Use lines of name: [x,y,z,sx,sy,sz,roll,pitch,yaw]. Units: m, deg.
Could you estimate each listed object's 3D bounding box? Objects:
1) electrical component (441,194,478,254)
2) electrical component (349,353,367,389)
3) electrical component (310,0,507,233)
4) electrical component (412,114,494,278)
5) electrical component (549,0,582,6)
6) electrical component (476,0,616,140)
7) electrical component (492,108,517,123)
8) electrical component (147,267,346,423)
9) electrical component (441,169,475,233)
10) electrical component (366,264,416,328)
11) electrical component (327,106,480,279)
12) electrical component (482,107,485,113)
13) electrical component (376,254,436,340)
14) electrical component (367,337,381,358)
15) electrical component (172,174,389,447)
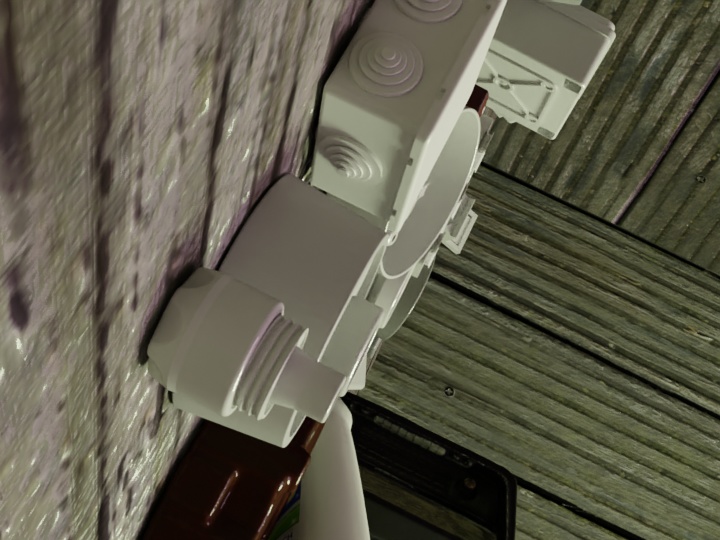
electrical component: [0.056,-0.052,0.922,0.064,0.081,0.042,-14,-138,57]
electrical component: [-0.023,0.020,0.539,0.066,0.047,0.076,34,59,-79]
electrical component: [0.019,-0.078,0.468,0.099,0.048,0.099,-62,175,-24]
electrical component: [0.042,-0.061,0.753,0.121,0.063,0.078,-63,176,-14]
electrical component: [0.125,-0.223,0.705,0.079,0.077,0.044,-63,175,-19]
electrical component: [0.117,-0.158,0.787,0.056,0.109,0.108,-60,175,-13]
electrical component: [0.122,-0.180,0.904,0.061,0.096,0.061,-25,-152,49]
electrical component: [-0.036,0.029,0.357,0.043,0.062,0.043,-63,176,-9]
electrical component: [0.051,-0.069,0.838,0.095,0.059,0.053,-61,175,-36]
electrical component: [0.000,0.000,0.649,0.058,0.057,0.078,-61,175,-30]
electrical component: [0.020,-0.048,0.564,0.099,0.064,0.099,-63,176,-8]
electrical component: [0.075,-0.128,0.884,0.055,0.045,0.045,-61,175,-36]
electrical component: [0.026,0.011,0.976,0.099,0.064,0.099,-63,175,-9]
electrical component: [0.004,0.049,1.056,0.065,0.047,0.076,-62,175,-19]
electrical component: [-0.025,0.022,0.447,0.108,0.060,0.108,-63,176,-9]
